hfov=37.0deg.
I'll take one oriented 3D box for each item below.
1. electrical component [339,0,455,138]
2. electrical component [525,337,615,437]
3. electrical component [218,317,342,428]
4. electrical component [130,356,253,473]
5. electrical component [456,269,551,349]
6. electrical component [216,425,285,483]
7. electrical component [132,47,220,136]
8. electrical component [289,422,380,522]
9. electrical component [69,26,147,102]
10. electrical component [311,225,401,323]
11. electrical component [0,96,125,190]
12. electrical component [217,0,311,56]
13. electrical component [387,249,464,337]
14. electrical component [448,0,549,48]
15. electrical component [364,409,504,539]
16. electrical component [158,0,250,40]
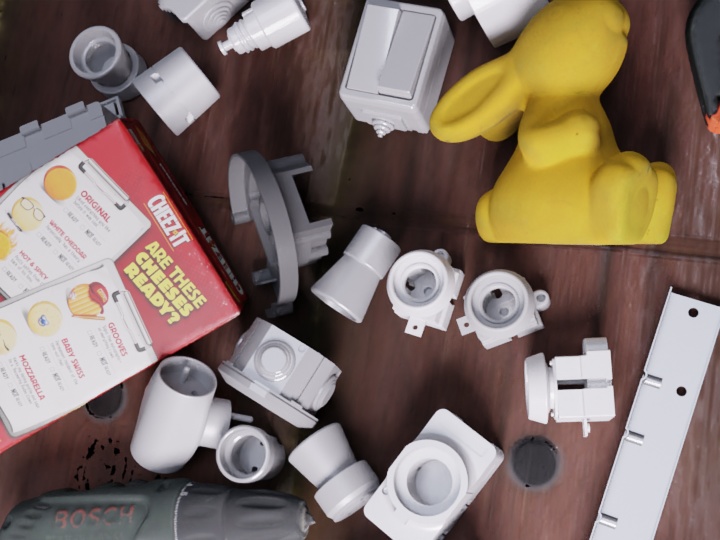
[{"bbox_3d":[0.026,-0.147,0.801,0.062,0.061,0.096,14,81,17],"label":"electrical component"},{"bbox_3d":[0.141,0.080,0.729,0.055,0.048,0.066,-3,77,6],"label":"electrical component"},{"bbox_3d":[-0.056,0.074,0.763,0.080,0.080,0.051,29,81,18],"label":"electrical component"},{"bbox_3d":[-0.118,0.108,0.782,0.079,0.044,0.077,14,122,-18],"label":"electrical component"},{"bbox_3d":[0.098,0.027,0.746,0.066,0.055,0.048,-21,73,9],"label":"electrical component"},{"bbox_3d":[-0.077,0.133,0.771,0.040,0.046,0.040,-3,77,14],"label":"electrical component"},{"bbox_3d":[-0.144,-0.142,0.847,0.047,0.055,0.055,-39,71,-1],"label":"electrical component"},{"bbox_3d":[-0.017,0.142,0.755,0.045,0.045,0.055,-38,72,3],"label":"electrical component"},{"bbox_3d":[-0.201,-0.164,0.866,0.045,0.055,0.045,-3,77,14],"label":"electrical component"},{"bbox_3d":[0.000,0.000,0.786,0.044,0.044,0.065,32,82,19],"label":"electrical component"},{"bbox_3d":[-0.243,-0.086,0.854,0.121,0.063,0.078,-20,73,9],"label":"electrical component"},{"bbox_3d":[-0.076,-0.193,0.848,0.078,0.040,0.040,-27,73,7],"label":"electrical component"},{"bbox_3d":[0.046,0.013,0.762,0.048,0.055,0.066,17,82,17],"label":"electrical component"},{"bbox_3d":[0.090,-0.213,0.778,0.060,0.108,0.108,-28,72,13],"label":"electrical component"},{"bbox_3d":[0.051,0.144,0.731,0.050,0.056,0.089,37,88,19],"label":"electrical component"},{"bbox_3d":[-0.127,-0.247,0.869,0.100,0.048,0.099,-42,71,2],"label":"electrical component"}]
